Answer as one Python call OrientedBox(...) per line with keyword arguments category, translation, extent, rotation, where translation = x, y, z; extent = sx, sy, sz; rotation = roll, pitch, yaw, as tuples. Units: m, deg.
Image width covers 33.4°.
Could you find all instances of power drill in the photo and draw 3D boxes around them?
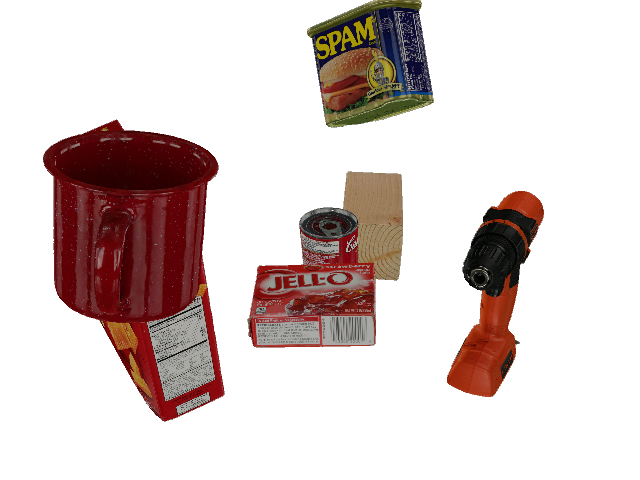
OrientedBox(category="power drill", translation=(0.173, 0.060, 1.069), extent=(0.057, 0.188, 0.184), rotation=(18, 29, 19))

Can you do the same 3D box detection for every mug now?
OrientedBox(category="mug", translation=(-0.105, -0.002, 0.579), extent=(0.093, 0.081, 0.117), rotation=(4, 25, -5))

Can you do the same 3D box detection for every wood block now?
OrientedBox(category="wood block", translation=(0.079, -0.026, 1.631), extent=(0.091, 0.090, 0.206), rotation=(3, 25, 2))

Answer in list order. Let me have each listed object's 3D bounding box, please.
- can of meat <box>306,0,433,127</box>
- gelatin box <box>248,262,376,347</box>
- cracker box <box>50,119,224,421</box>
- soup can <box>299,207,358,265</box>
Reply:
OrientedBox(category="can of meat", translation=(0.042, -0.145, 0.884), extent=(0.057, 0.084, 0.102), rotation=(-7, -3, -44))
OrientedBox(category="gelatin box", translation=(-0.005, 0.045, 0.770), extent=(0.089, 0.030, 0.073), rotation=(-1, 28, 3))
OrientedBox(category="cracker box", translation=(-0.157, 0.031, 0.921), extent=(0.072, 0.214, 0.164), rotation=(-25, 52, -18))
OrientedBox(category="soup can", translation=(0.010, 0.022, 1.245), extent=(0.068, 0.102, 0.068), rotation=(-1, 31, 1))
